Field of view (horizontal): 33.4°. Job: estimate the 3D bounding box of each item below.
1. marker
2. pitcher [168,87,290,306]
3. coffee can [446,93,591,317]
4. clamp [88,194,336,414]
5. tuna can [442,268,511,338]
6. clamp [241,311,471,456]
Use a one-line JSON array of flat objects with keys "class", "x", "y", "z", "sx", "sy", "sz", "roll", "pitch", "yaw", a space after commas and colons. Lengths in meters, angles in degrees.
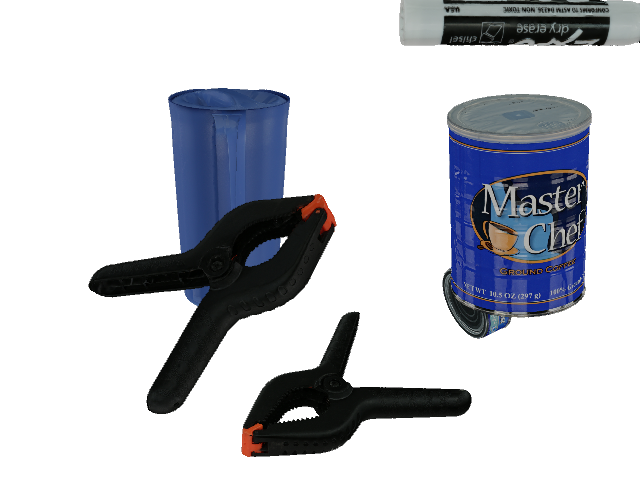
[{"class": "marker", "x": 0.092, "y": -0.085, "z": 0.415, "sx": 0.121, "sy": 0.020, "sz": 0.020, "roll": 0, "pitch": 0, "yaw": -1}, {"class": "pitcher", "x": -0.102, "y": -0.045, "z": 1.193, "sx": 0.145, "sy": 0.243, "sz": 0.148, "roll": 16, "pitch": 23, "yaw": 38}, {"class": "coffee can", "x": 0.147, "y": -0.028, "z": 0.795, "sx": 0.103, "sy": 0.140, "sz": 0.103, "roll": -4, "pitch": 23, "yaw": 1}, {"class": "clamp", "x": -0.063, "y": 0.034, "z": 0.691, "sx": 0.171, "sy": 0.120, "sz": 0.039, "roll": -28, "pitch": -28, "yaw": 6}, {"class": "tuna can", "x": 0.171, "y": 0.064, "z": 1.177, "sx": 0.033, "sy": 0.086, "sz": 0.086, "roll": -23, "pitch": 8, "yaw": -20}, {"class": "clamp", "x": 0.022, "y": 0.144, "z": 0.959, "sx": 0.165, "sy": 0.036, "sz": 0.209, "roll": 28, "pitch": 39, "yaw": 34}]
